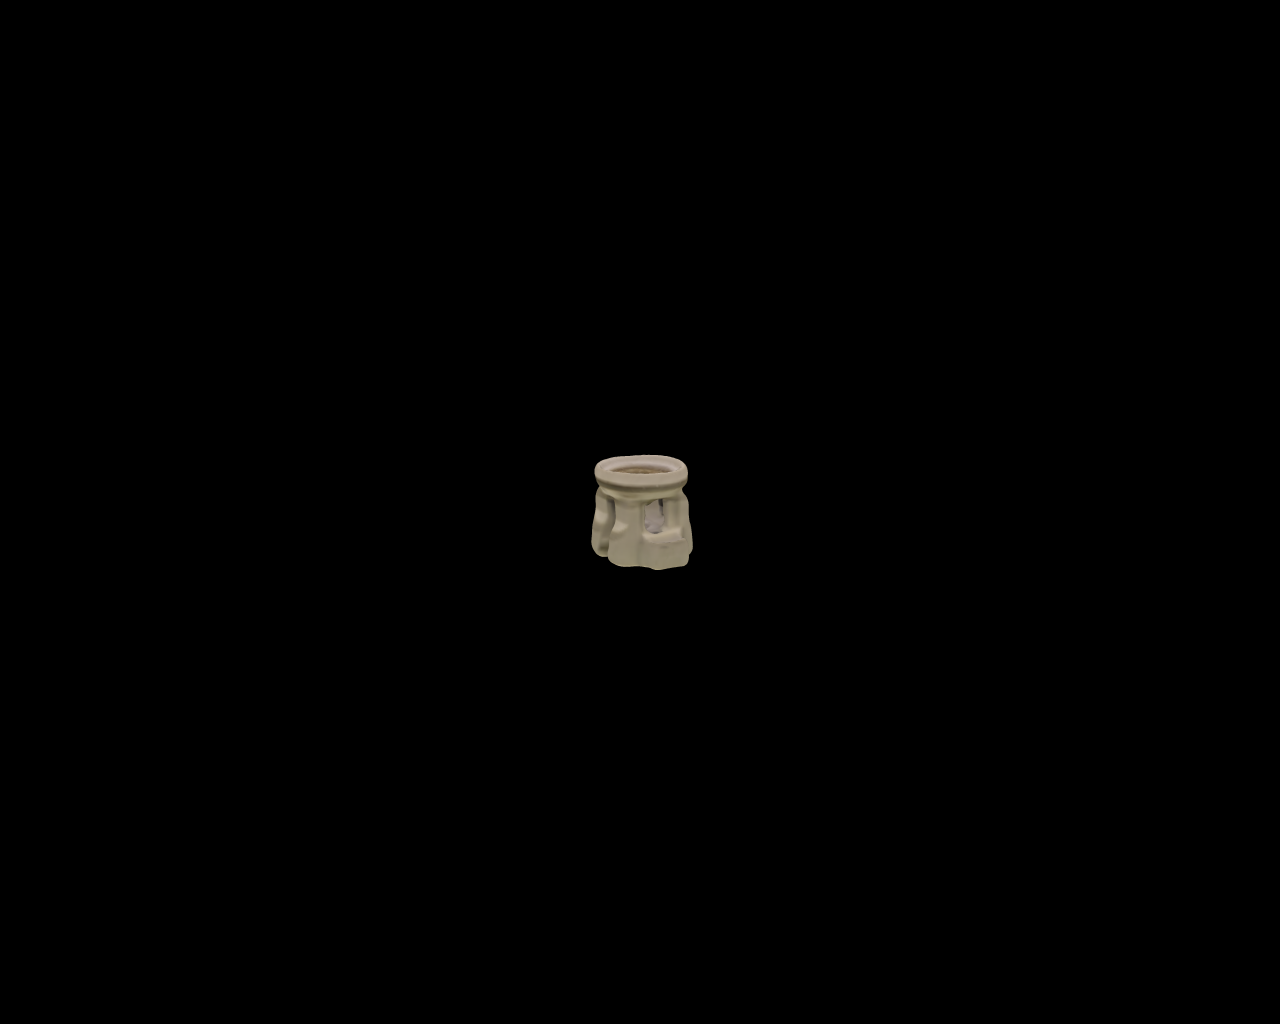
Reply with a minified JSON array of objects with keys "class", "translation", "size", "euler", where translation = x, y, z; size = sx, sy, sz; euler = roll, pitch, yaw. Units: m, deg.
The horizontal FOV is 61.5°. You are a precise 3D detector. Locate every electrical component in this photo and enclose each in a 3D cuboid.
[{"class":"electrical component","translation":[0.001,-0.003,0.650],"size":[0.058,0.056,0.078],"euler":[-8,18,-26]}]
